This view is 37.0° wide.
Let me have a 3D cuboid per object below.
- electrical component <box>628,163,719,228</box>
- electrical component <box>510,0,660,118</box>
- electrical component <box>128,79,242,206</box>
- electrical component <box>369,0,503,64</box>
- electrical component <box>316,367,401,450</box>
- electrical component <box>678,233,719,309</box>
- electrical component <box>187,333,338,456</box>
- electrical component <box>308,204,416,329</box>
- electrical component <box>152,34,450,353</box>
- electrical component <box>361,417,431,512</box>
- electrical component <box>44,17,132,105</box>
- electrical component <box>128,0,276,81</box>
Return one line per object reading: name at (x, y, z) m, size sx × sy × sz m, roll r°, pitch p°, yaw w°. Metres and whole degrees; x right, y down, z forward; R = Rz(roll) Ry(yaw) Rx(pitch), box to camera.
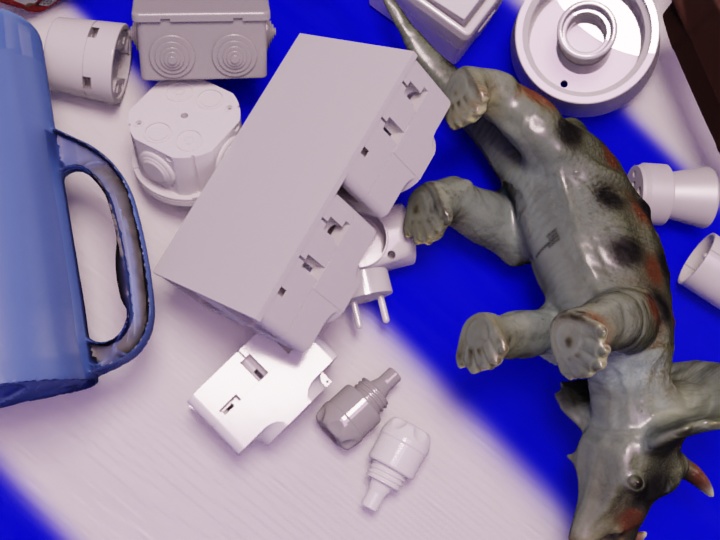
electrical component at (0.223, -0.053, 0.771) m, size 0.055 × 0.045 × 0.045 m, roll 3°, pitch 78°, yaw -6°
electrical component at (0.160, -0.165, 0.761) m, size 0.108 × 0.060 × 0.108 m, roll 0°, pitch 93°, yaw 10°
electrical component at (-0.115, -0.087, 0.725) m, size 0.080 × 0.051 × 0.080 m, roll 0°, pitch 55°, yaw -1°
electrical component at (0.053, -0.207, 0.775) m, size 0.096 × 0.061 × 0.061 m, roll 36°, pitch 76°, yaw 2°
electrical component at (0.002, 0.089, 0.720) m, size 0.061 × 0.035 × 0.035 m, roll -41°, pitch 86°, yaw -16°
electrical component at (0.273, 0.014, 0.763) m, size 0.081 × 0.043 × 0.043 m, roll 33°, pitch 76°, yaw 1°
electrical component at (-0.061, 0.076, 0.707) m, size 0.056 × 0.050 × 0.089 m, roll 45°, pitch 77°, yaw 4°
electrical component at (0.000, 0.000, 0.733) m, size 0.077 × 0.044 × 0.079 m, roll -12°, pitch 80°, yaw -9°
electrical component at (-0.034, -0.051, 0.682) m, size 0.105 × 0.060 × 0.186 m, roll 20°, pitch 76°, yaw 43°
electrical component at (0.021, 0.130, 0.713) m, size 0.035 × 0.035 × 0.061 m, roll 30°, pitch 79°, yaw 0°
electrical component at (-0.187, -0.145, 0.737) m, size 0.047 × 0.055 × 0.055 m, roll 9°, pitch 77°, yaw -1°
electrical component at (-0.107, -0.167, 0.733) m, size 0.100 × 0.099 × 0.048 m, roll -3°, pitch 123°, yaw -7°
